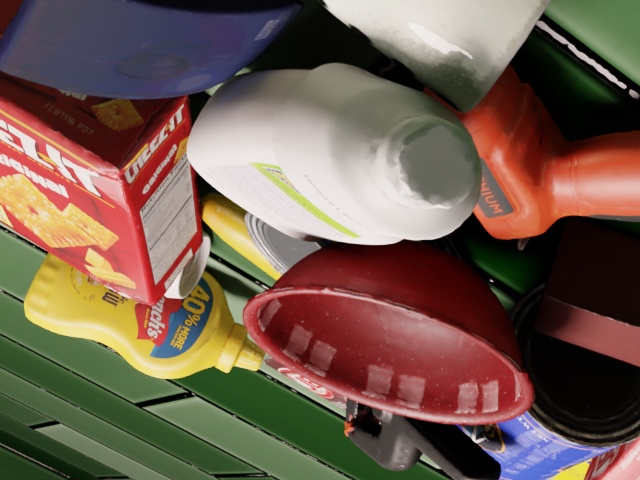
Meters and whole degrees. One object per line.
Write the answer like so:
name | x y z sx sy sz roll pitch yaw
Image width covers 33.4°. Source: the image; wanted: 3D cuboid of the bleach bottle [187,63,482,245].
bleach bottle | 0.010 -0.033 0.465 0.102 0.068 0.251 32 177 -17

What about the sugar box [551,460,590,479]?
sugar box | 0.203 0.156 0.822 0.093 0.048 0.176 29 158 -11

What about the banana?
banana | -0.007 0.030 0.761 0.070 0.037 0.197 1 148 41

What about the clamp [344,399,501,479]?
clamp | 0.052 0.094 0.728 0.036 0.164 0.210 -11 168 -18

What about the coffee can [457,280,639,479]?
coffee can | 0.142 0.092 0.668 0.103 0.102 0.140 24 157 0

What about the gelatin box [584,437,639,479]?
gelatin box | 0.200 0.130 0.675 0.030 0.089 0.073 36 124 8

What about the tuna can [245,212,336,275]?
tuna can | -0.004 0.001 0.672 0.086 0.033 0.086 35 157 16

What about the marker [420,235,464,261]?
marker | 0.076 0.010 0.659 0.020 0.020 0.121 8 153 33

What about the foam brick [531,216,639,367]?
foam brick | 0.161 0.031 0.581 0.078 0.053 0.051 20 157 11

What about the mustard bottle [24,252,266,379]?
mustard bottle | -0.134 0.058 0.866 0.191 0.096 0.058 26 156 -4

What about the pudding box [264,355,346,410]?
pudding box | 0.016 0.107 0.901 0.090 0.039 0.114 32 156 -17

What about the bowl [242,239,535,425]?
bowl | 0.042 0.044 0.581 0.162 0.055 0.162 16 154 8

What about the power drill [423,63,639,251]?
power drill | 0.138 -0.047 0.430 0.188 0.057 0.184 6 150 37

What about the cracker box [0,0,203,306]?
cracker box | -0.161 -0.055 0.656 0.164 0.072 0.214 30 159 9
